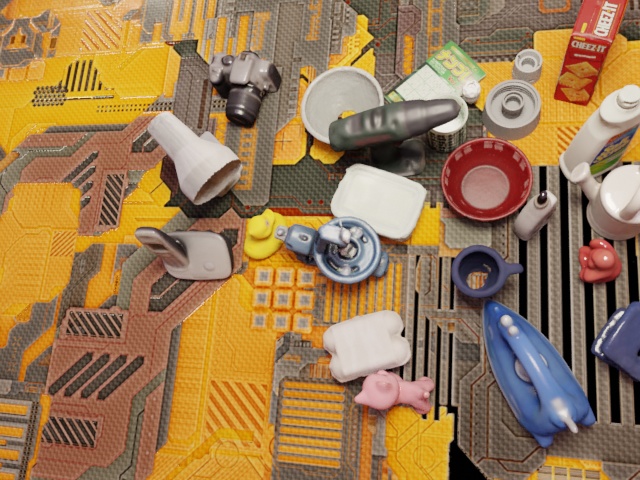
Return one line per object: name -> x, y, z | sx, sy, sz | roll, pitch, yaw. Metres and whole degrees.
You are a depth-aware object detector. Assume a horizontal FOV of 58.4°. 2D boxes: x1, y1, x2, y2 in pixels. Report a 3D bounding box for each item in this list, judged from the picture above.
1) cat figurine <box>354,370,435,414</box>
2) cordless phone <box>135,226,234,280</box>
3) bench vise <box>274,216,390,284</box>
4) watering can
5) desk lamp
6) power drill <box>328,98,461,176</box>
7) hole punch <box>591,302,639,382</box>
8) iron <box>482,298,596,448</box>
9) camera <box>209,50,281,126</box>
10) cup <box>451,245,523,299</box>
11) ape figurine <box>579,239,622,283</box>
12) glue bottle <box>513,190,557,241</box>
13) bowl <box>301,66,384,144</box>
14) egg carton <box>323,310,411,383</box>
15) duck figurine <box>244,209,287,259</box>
cat figurine -> 0.127, 0.259, 0.975 | 0.127, 0.118, 0.067 | 3, 77, 15
cordless phone -> -0.256, 0.016, 1.094 | 0.147, 0.185, 0.094 | -3, 75, 13
bench vise -> 0.009, 0.015, 1.012 | 0.207, 0.220, 0.121 | -4, 75, 13
watering can -> 0.496, -0.071, 0.929 | 0.172, 0.194, 0.101 | 4, 77, 15
desk lamp -> -0.235, -0.154, 1.117 | 0.118, 0.214, 0.203 | -45, 70, 0
power drill -> 0.138, -0.185, 1.037 | 0.229, 0.209, 0.075 | -6, 75, 12
hole punch -> 0.511, 0.164, 0.920 | 0.101, 0.091, 0.109 | 34, 86, 19
iron -> 0.337, 0.199, 0.927 | 0.118, 0.142, 0.258 | -30, 71, 5
camera -> -0.171, -0.320, 1.204 | 0.143, 0.101, 0.137 | 11, 79, 16
cup -> 0.289, 0.060, 0.998 | 0.117, 0.095, 0.092 | -7, 75, 12
ape figurine -> 0.470, 0.036, 0.962 | 0.076, 0.092, 0.078 | 38, 87, 19
glue bottle -> 0.368, -0.051, 0.966 | 0.078, 0.173, 0.037 | -42, 70, 1
bowl -> 0.050, -0.256, 1.148 | 0.167, 0.075, 0.167 | -3, 75, 13
egg carton -> 0.083, 0.189, 1.030 | 0.150, 0.069, 0.107 | -19, 72, 8
duck figurine -> -0.116, -0.015, 1.121 | 0.077, 0.086, 0.104 | 35, 86, 19
